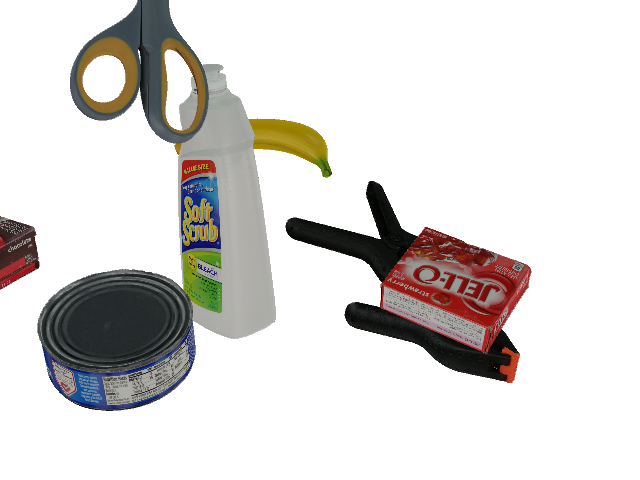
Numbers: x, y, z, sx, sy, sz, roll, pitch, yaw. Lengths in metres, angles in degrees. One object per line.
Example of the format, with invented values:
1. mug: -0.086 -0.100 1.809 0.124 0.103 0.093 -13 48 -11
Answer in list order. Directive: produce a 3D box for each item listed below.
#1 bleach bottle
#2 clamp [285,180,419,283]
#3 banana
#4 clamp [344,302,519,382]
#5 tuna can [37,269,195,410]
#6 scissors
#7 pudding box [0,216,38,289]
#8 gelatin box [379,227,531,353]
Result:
1. bleach bottle: -0.096 -0.039 0.987 0.067 0.251 0.103 -23 30 -35
2. clamp: 0.072 0.012 1.242 0.164 0.036 0.210 -21 51 -38
3. banana: -0.073 -0.118 1.270 0.198 0.037 0.069 8 40 16
4. clamp: 0.122 0.082 1.024 0.172 0.039 0.120 25 36 29
5. tuna can: -0.114 0.055 0.602 0.086 0.034 0.086 -1 37 0
6. scissors: -0.125 -0.155 0.691 0.096 0.202 0.016 -9 -14 -25
7. pudding box: -0.272 0.010 0.757 0.114 0.039 0.089 14 30 29
8. gelatin box: 0.099 0.034 0.784 0.089 0.030 0.073 22 47 22
